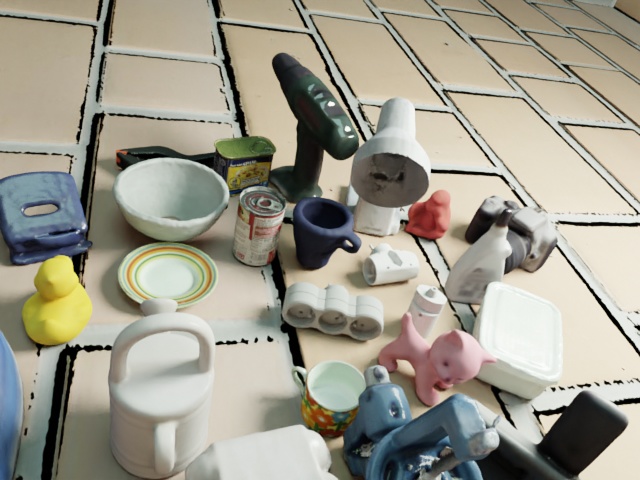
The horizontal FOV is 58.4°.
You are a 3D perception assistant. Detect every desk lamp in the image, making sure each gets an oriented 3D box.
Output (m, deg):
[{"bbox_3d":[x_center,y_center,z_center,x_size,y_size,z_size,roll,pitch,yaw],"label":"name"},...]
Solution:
[{"bbox_3d":[0.103,-0.110,0.933,0.118,0.213,0.203,13,38,-3],"label":"desk lamp"}]

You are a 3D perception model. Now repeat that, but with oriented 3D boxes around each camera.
[{"bbox_3d":[0.312,-0.007,0.968,0.142,0.101,0.137,38,44,26],"label":"camera"}]

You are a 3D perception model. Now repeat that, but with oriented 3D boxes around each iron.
[{"bbox_3d":[-0.352,0.133,0.542,0.119,0.141,0.257,0,41,-18],"label":"iron"}]

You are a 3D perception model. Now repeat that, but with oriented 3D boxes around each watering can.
[{"bbox_3d":[-0.158,0.134,0.563,0.101,0.194,0.172,-17,48,-34],"label":"watering can"}]

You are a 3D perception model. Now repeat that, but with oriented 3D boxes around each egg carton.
[{"bbox_3d":[-0.053,0.245,0.563,0.151,0.069,0.107,-5,43,-24],"label":"egg carton"}]

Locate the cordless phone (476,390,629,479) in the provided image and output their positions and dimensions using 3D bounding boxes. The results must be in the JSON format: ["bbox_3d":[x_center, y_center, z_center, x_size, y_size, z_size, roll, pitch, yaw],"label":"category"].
[{"bbox_3d":[0.233,0.201,0.619,0.147,0.185,0.094,33,42,21],"label":"cordless phone"}]

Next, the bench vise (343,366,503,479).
[{"bbox_3d":[0.083,0.198,0.545,0.122,0.220,0.206,-16,48,-33],"label":"bench vise"}]

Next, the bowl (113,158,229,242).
[{"bbox_3d":[-0.223,-0.050,0.862,0.167,0.075,0.167,9,39,-7],"label":"bowl"}]

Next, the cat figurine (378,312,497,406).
[{"bbox_3d":[0.148,0.140,0.719,0.127,0.118,0.067,36,43,24],"label":"cat figurine"}]

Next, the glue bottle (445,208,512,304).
[{"bbox_3d":[0.247,0.023,0.850,0.078,0.173,0.037,7,39,-9],"label":"glue bottle"}]

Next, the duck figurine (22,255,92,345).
[{"bbox_3d":[-0.315,0.065,0.683,0.078,0.086,0.104,4,40,-14],"label":"duck figurine"}]

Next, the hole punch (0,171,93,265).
[{"bbox_3d":[-0.375,-0.032,0.777,0.109,0.091,0.100,-13,46,-31],"label":"hole punch"}]

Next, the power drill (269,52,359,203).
[{"bbox_3d":[-0.028,-0.179,0.977,0.076,0.208,0.229,-18,49,-34],"label":"power drill"}]

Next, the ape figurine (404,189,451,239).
[{"bbox_3d":[0.196,-0.048,0.986,0.076,0.092,0.077,-11,45,-29],"label":"ape figurine"}]

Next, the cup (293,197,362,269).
[{"bbox_3d":[0.008,0.003,0.859,0.117,0.095,0.092,35,42,23],"label":"cup"}]
